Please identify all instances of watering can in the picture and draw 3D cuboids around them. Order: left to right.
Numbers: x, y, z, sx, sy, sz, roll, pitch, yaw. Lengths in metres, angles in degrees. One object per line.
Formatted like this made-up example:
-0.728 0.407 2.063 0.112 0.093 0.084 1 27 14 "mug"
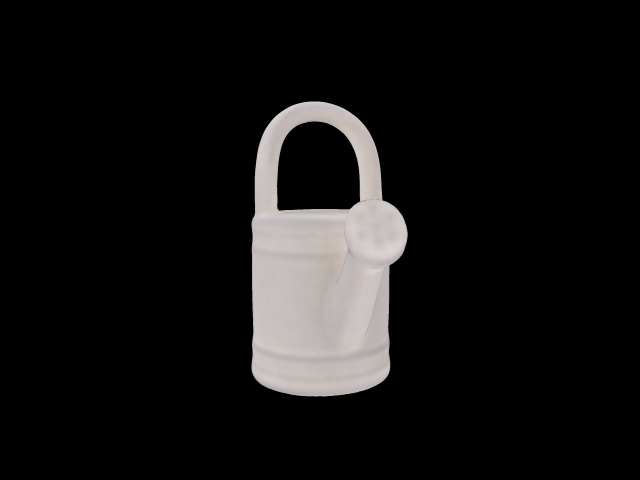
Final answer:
0.006 0.001 0.401 0.101 0.194 0.172 -6 9 -42 "watering can"
